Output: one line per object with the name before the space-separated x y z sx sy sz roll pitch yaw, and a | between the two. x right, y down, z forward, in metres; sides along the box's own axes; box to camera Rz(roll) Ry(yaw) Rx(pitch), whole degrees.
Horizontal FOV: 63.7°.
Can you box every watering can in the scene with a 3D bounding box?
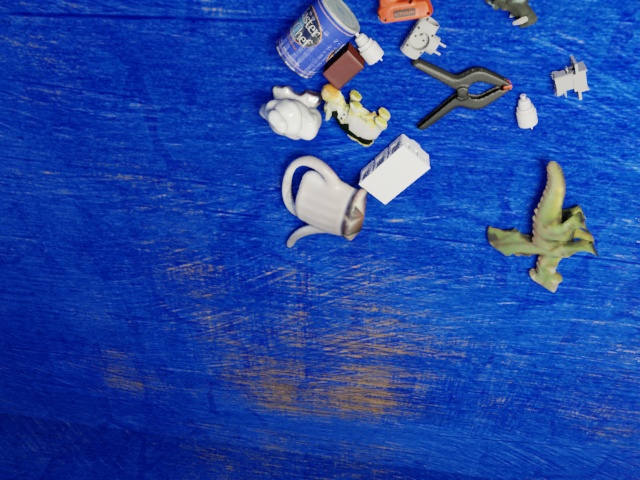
watering can | 0.004 -0.066 1.312 0.225 0.106 0.339 24 141 15

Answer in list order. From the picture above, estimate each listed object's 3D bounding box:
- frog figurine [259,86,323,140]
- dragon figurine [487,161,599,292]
frog figurine | -0.067 -0.262 1.129 0.137 0.163 0.120 27 130 -13
dragon figurine | 0.537 -0.017 1.280 0.241 0.125 0.404 -19 124 33
